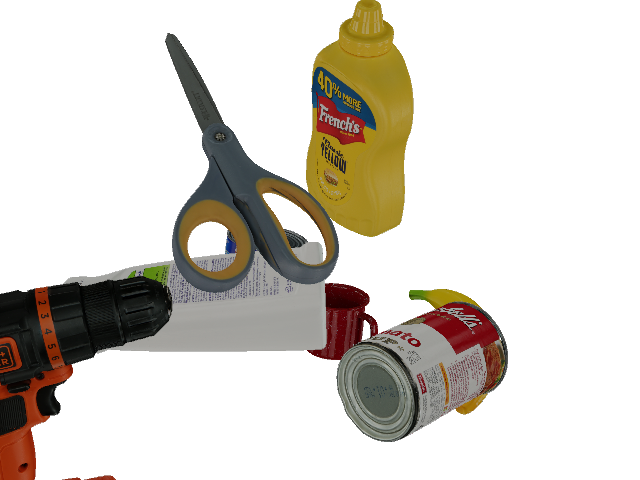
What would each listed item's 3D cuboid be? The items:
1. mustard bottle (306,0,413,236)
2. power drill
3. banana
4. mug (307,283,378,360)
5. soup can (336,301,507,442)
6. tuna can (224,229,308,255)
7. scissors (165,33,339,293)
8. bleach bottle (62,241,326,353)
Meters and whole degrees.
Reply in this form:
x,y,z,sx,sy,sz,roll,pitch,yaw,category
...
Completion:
x,y,z,sx,sy,sz,roll,pitch,yaw,category
0.031,-0.101,0.844,0.058,0.192,0.096,-23,48,-28,mustard bottle
-0.177,0.118,0.703,0.184,0.188,0.057,-12,25,-8,power drill
0.150,0.107,1.118,0.069,0.037,0.198,-25,33,4,banana
0.029,0.117,1.485,0.117,0.081,0.093,16,23,29,mug
0.068,0.086,0.707,0.069,0.068,0.102,0,12,44,soup can
-0.058,0.012,1.119,0.086,0.034,0.086,9,17,-3,tuna can
-0.069,-0.043,0.599,0.096,0.202,0.016,-27,-30,-28,scissors
-0.122,0.052,0.911,0.251,0.068,0.102,-2,31,0,bleach bottle
